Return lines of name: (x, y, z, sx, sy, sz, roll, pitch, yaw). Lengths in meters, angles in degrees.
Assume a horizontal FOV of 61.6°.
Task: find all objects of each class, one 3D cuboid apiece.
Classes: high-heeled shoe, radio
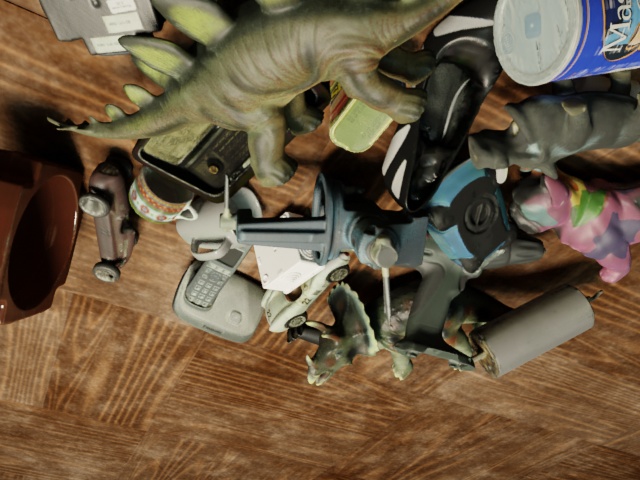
high-heeled shoe: (0.143, -0.145, 0.562, 0.086, 0.145, 0.248, 19, 136, -18)
radio: (-0.100, -0.147, 0.621, 0.131, 0.073, 0.229, 33, 129, -28)

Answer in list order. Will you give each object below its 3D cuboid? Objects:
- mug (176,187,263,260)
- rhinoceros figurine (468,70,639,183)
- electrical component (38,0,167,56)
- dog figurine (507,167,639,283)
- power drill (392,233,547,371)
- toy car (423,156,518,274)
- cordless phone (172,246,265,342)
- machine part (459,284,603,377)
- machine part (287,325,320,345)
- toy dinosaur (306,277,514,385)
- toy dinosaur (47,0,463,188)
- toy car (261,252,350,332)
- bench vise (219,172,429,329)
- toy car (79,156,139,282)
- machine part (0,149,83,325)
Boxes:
mug: (-0.147, -0.016, 0.745, 0.107, 0.109, 0.080, -7, 143, 29)
rhinoceros figurine: (0.253, -0.119, 0.568, 0.190, 0.073, 0.112, -12, 143, -3)
electrical component: (-0.217, -0.250, 0.532, 0.115, 0.058, 0.134, -1, 137, 6)
dog figurine: (0.355, -0.050, 0.684, 0.219, 0.108, 0.191, 36, 128, -27)
power drill: (0.193, 0.074, 0.754, 0.232, 0.207, 0.086, 11, 169, 5)
toy car: (0.181, -0.039, 0.701, 0.109, 0.103, 0.161, -39, 122, -6)
cordless phone: (-0.133, 0.062, 0.850, 0.146, 0.089, 0.184, 29, 112, -25)
machine part: (0.313, 0.133, 0.798, 0.243, 0.079, 0.079, -26, 135, -8)
machine part: (0.007, 0.186, 0.994, 0.139, 0.039, 0.084, 19, 143, -19)
toy dinosaur: (0.166, 0.121, 0.867, 0.405, 0.131, 0.192, -20, 132, 10)
toy dinosaur: (-0.066, -0.154, 0.492, 0.472, 0.105, 0.198, -20, 129, 30)
toy car: (-0.023, 0.062, 0.817, 0.056, 0.074, 0.201, 11, 131, -39)
bench vise: (0.000, -0.012, 0.651, 0.241, 0.224, 0.128, 1, 119, -9)
toy car: (-0.285, -0.023, 0.749, 0.053, 0.089, 0.202, 10, 135, -3)
machine part: (-0.380, -0.007, 0.668, 0.087, 0.201, 0.201, 15, 91, -4)
